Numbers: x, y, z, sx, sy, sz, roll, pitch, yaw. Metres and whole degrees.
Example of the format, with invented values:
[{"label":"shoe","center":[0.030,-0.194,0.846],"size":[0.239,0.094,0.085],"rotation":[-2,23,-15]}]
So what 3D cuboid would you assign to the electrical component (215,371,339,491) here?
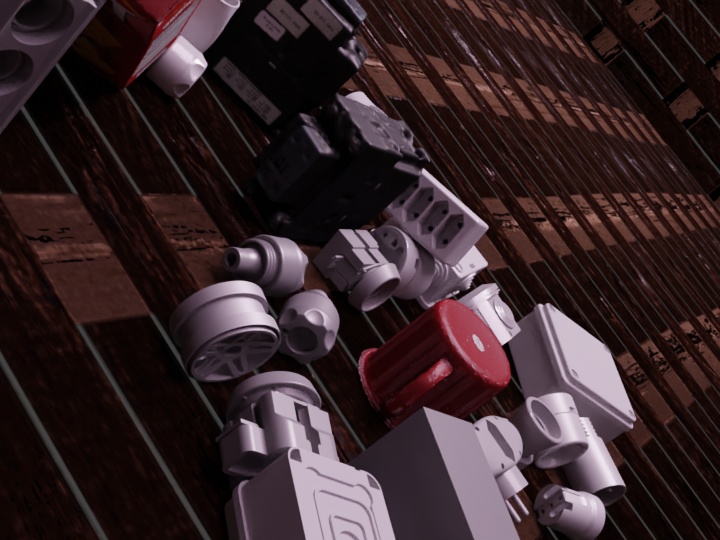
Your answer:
[{"label":"electrical component","center":[-0.049,0.097,0.633],"size":[0.078,0.058,0.057],"rotation":[28,35,-38]}]

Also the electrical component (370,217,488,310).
[{"label":"electrical component","center":[0.066,-0.018,1.003],"size":[0.099,0.048,0.100],"rotation":[53,25,8]}]

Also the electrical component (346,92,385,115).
[{"label":"electrical component","center":[-0.002,-0.135,1.061],"size":[0.077,0.044,0.079],"rotation":[57,25,15]}]

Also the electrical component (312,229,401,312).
[{"label":"electrical component","center":[0.000,0.000,0.870],"size":[0.055,0.048,0.066],"rotation":[50,23,20]}]

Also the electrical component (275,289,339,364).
[{"label":"electrical component","center":[-0.036,0.035,0.761],"size":[0.043,0.043,0.062],"rotation":[44,24,-13]}]

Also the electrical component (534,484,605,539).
[{"label":"electrical component","center":[0.171,0.198,0.880],"size":[0.046,0.040,0.040],"rotation":[26,33,-31]}]

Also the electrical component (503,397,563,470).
[{"label":"electrical component","center":[0.131,0.137,0.881],"size":[0.045,0.055,0.045],"rotation":[38,27,-23]}]

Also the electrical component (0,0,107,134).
[{"label":"electrical component","center":[-0.213,-0.131,0.607],"size":[0.079,0.121,0.063],"rotation":[6,46,-57]}]

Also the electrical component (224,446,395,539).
[{"label":"electrical component","center":[-0.023,0.163,0.581],"size":[0.078,0.057,0.113],"rotation":[28,32,-39]}]

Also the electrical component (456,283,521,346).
[{"label":"electrical component","center":[0.092,0.050,0.913],"size":[0.051,0.080,0.080],"rotation":[57,25,4]}]

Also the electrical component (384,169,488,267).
[{"label":"electrical component","center":[0.068,-0.046,0.934],"size":[0.083,0.047,0.076],"rotation":[44,9,18]}]

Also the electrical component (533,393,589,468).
[{"label":"electrical component","center":[0.168,0.141,0.939],"size":[0.055,0.055,0.047],"rotation":[21,40,-46]}]

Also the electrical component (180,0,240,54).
[{"label":"electrical component","center":[-0.143,-0.219,0.905],"size":[0.043,0.077,0.079],"rotation":[34,28,-30]}]

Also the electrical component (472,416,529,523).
[{"label":"electrical component","center":[0.101,0.155,0.817],"size":[0.079,0.043,0.077],"rotation":[56,25,12]}]

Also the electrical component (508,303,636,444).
[{"label":"electrical component","center":[0.204,0.104,1.049],"size":[0.109,0.056,0.108],"rotation":[34,28,-30]}]

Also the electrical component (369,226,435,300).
[{"label":"electrical component","center":[0.031,-0.004,0.919],"size":[0.047,0.055,0.055],"rotation":[25,34,-48]}]

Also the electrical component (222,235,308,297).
[{"label":"electrical component","center":[-0.070,-0.004,0.759],"size":[0.062,0.043,0.043],"rotation":[10,45,-53]}]

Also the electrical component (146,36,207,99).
[{"label":"electrical component","center":[-0.156,-0.170,0.854],"size":[0.062,0.043,0.043],"rotation":[41,25,-15]}]

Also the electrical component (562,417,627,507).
[{"label":"electrical component","center":[0.202,0.169,0.967],"size":[0.043,0.043,0.081],"rotation":[24,34,-44]}]
